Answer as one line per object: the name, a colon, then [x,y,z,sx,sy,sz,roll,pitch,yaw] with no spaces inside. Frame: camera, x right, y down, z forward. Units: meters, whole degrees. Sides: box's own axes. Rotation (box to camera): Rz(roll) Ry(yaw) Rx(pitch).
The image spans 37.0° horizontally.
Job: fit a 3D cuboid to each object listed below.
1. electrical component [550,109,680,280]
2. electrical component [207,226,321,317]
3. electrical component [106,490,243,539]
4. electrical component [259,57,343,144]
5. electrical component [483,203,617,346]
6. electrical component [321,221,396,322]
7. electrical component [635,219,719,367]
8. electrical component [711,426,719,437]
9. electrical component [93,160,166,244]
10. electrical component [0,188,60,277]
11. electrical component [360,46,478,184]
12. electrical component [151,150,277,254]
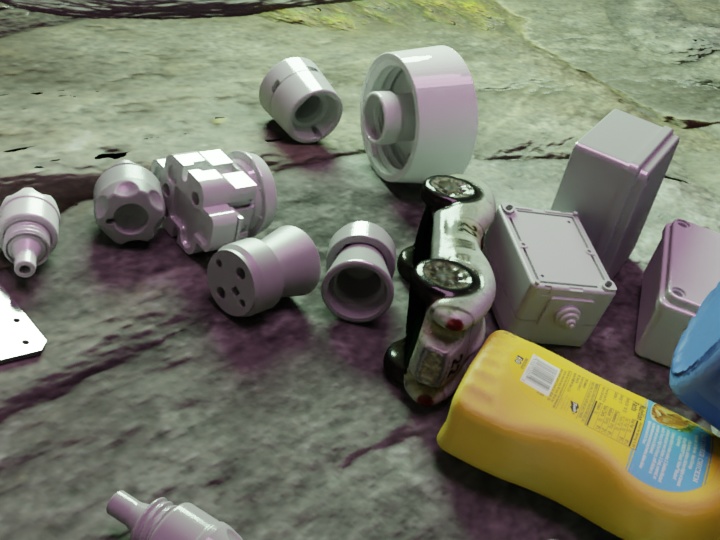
electrical component: [0.180,-0.050,0.791,0.056,0.108,0.109,26,31,18]
electrical component: [-0.057,0.001,0.644,0.045,0.045,0.055,36,36,27]
electrical component: [-0.082,0.114,0.460,0.061,0.035,0.035,27,32,19]
electrical component: [-0.046,-0.134,0.860,0.055,0.055,0.047,-5,42,-34]
electrical component: [0.121,0.010,0.714,0.062,0.061,0.096,5,41,-20]
electrical component: [0.000,0.000,0.676,0.045,0.045,0.055,15,30,-5]
electrical component: [0.254,0.028,0.747,0.109,0.056,0.108,21,37,5]
electrical component: [0.244,0.089,0.651,0.048,0.055,0.066,18,31,0]
electrical component: [-0.146,-0.048,0.677,0.043,0.043,0.062,6,31,-20]
electrical component: [-0.190,-0.019,0.616,0.035,0.035,0.061,7,35,-19]
electrical component: [0.037,-0.118,0.830,0.060,0.108,0.108,-6,38,-25]
electrical component: [-0.091,-0.046,0.691,0.057,0.058,0.078,-13,43,-37]
